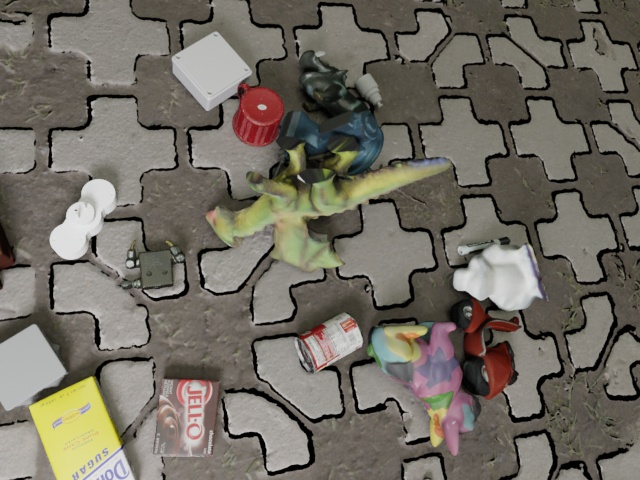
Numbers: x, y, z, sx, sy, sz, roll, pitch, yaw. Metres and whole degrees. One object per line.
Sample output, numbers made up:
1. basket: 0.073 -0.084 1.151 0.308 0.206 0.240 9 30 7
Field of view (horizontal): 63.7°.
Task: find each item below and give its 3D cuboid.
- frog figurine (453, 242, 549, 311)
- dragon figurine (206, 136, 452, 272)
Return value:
1. frog figurine: 0.343 0.076 1.004 0.159 0.136 0.124 -16 15 17
2. dragon figurine: 0.003 -0.044 0.881 0.410 0.237 0.125 3 42 1
